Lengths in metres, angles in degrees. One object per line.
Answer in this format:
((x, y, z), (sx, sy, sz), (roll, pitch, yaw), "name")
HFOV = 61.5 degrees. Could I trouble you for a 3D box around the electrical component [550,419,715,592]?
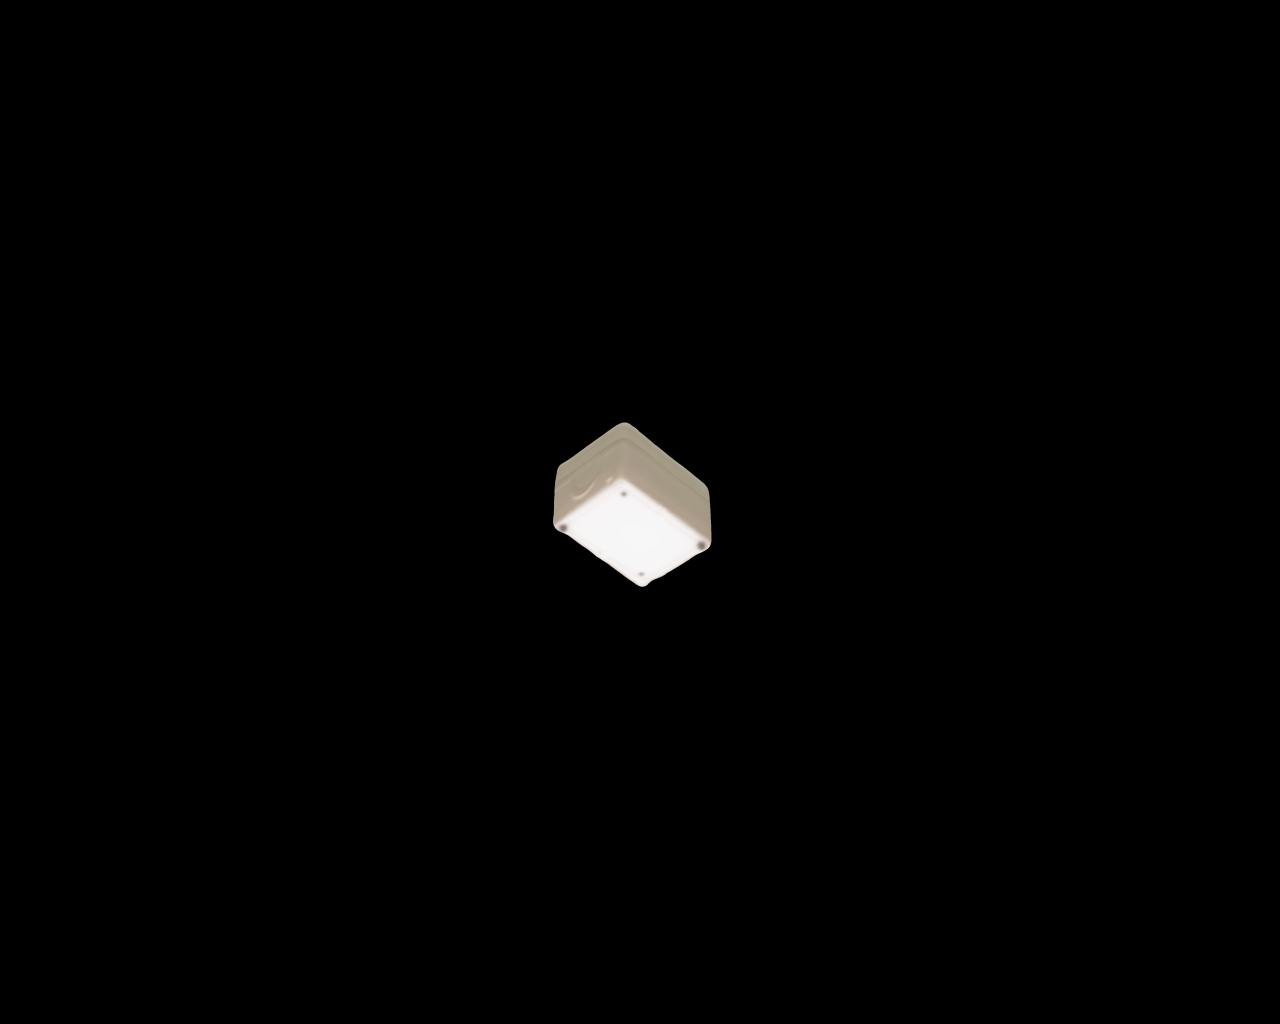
((0.001, -0.003, 0.650), (0.061, 0.061, 0.096), (-33, -54, 29), "electrical component")
